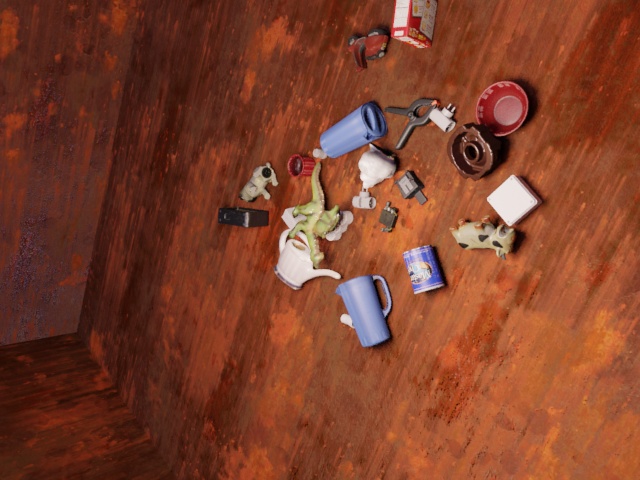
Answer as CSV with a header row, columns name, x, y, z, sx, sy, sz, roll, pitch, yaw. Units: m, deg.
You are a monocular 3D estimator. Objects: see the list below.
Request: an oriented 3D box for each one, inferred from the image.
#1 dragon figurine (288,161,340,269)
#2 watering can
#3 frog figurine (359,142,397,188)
name,x,y,z,sx,sy,sz,roll,pitch,yaw
dragon figurine,0.006,-0.099,1.958,0.243,0.122,0.410,12,90,52
watering can,-0.068,0.108,2.076,0.353,0.104,0.220,45,121,33
frog figurine,0.192,-0.243,1.812,0.157,0.137,0.125,-62,38,24
